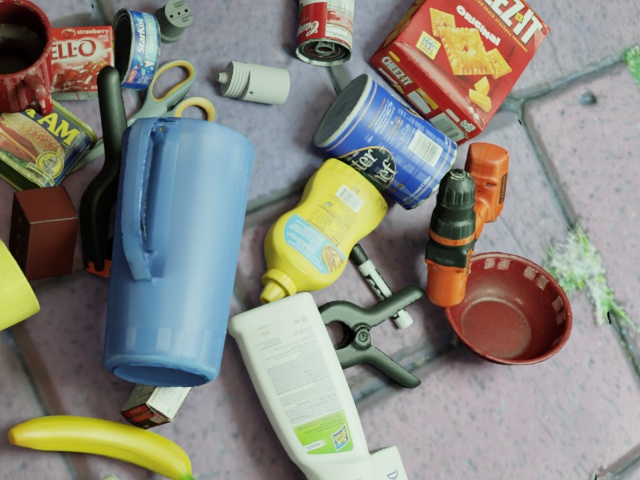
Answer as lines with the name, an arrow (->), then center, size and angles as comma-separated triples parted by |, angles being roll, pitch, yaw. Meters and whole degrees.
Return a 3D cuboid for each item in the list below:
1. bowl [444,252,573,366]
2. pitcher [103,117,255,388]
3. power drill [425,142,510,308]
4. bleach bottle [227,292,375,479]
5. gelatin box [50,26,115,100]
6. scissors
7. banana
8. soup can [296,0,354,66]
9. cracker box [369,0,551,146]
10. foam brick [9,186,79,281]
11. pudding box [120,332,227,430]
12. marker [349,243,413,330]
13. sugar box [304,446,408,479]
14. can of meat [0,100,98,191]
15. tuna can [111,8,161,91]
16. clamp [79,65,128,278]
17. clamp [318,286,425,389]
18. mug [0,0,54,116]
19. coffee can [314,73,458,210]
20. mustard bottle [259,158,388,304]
bowl -> 0.222, 0.095, 1.303 | 0.162, 0.055, 0.162 | 5, 53, -7
pitcher -> -0.142, 0.009, 1.016 | 0.149, 0.145, 0.243 | 15, 67, -27
power drill -> 0.173, -0.039, 1.259 | 0.057, 0.184, 0.187 | 17, 40, 17
bleach bottle -> -0.013, 0.188, 1.136 | 0.102, 0.068, 0.251 | -19, 79, -3
gelatin box -> -0.263, -0.187, 1.129 | 0.089, 0.030, 0.073 | -2, 79, -1
scissors -> -0.188, -0.117, 1.179 | 0.096, 0.016, 0.201 | 40, 63, -14
banana -> -0.210, 0.204, 1.060 | 0.197, 0.070, 0.037 | 18, 95, -16
soup can -> 0.008, -0.271, 1.293 | 0.068, 0.069, 0.102 | 12, 72, -26
cracker box -> 0.186, -0.253, 1.382 | 0.164, 0.072, 0.213 | 43, 61, -13
foam brick -> -0.275, -0.006, 1.060 | 0.051, 0.078, 0.053 | -7, 42, -30
pudding box -> -0.151, 0.136, 1.092 | 0.039, 0.090, 0.113 | 36, 63, -15
marker -> 0.070, 0.053, 1.273 | 0.020, 0.020, 0.121 | -38, 97, -30
sugar box -> 0.020, 0.299, 1.171 | 0.175, 0.048, 0.093 | -15, 84, -33
can of meat -> -0.294, -0.099, 1.091 | 0.102, 0.058, 0.084 | 37, 66, -9
tuna can -> -0.202, -0.205, 1.153 | 0.033, 0.086, 0.086 | 4, 76, -29
clamp -> -0.193, -0.062, 1.128 | 0.164, 0.036, 0.210 | 16, 88, -51
clamp -> 0.049, 0.101, 1.233 | 0.171, 0.039, 0.120 | 13, 77, -23
mug -> -0.295, -0.168, 1.034 | 0.093, 0.081, 0.117 | -38, 78, -21
coffee can -> 0.078, -0.116, 1.272 | 0.140, 0.103, 0.102 | 35, 64, -17
mustard bottle -> -0.008, 0.002, 1.221 | 0.096, 0.058, 0.191 | 42, 62, -8
